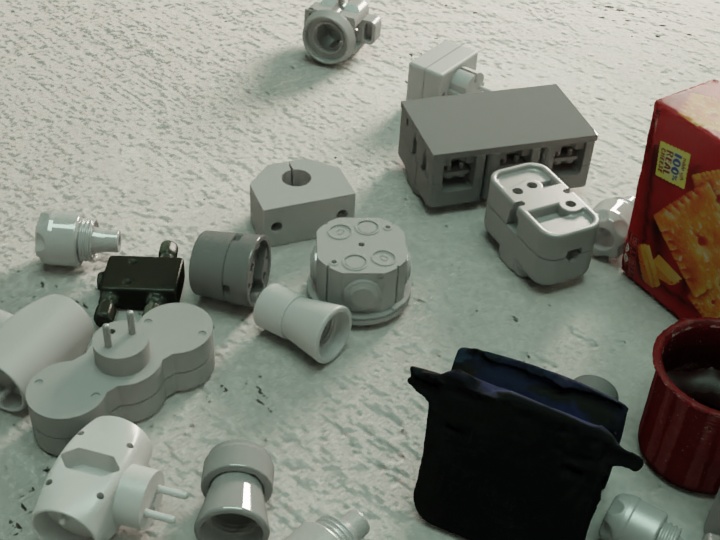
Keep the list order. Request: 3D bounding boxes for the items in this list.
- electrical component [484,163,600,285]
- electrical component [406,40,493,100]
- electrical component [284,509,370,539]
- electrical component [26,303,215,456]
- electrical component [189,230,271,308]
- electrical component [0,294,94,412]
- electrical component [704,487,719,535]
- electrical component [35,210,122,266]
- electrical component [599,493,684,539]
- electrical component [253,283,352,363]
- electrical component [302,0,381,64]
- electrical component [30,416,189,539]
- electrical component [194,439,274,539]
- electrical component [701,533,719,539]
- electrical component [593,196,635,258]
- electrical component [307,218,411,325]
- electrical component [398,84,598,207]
[{"bbox_3d":[0.143,-0.034,0.862,0.054,0.059,0.095,-15,43,-21],"label":"electrical component"},{"bbox_3d":[0.095,-0.180,1.044,0.077,0.047,0.066,28,45,27],"label":"electrical component"},{"bbox_3d":[-0.020,0.164,0.624,0.043,0.043,0.062,30,45,28],"label":"electrical component"},{"bbox_3d":[-0.158,0.059,0.717,0.052,0.073,0.138,34,48,32],"label":"electrical component"},{"bbox_3d":[-0.098,-0.002,0.812,0.047,0.055,0.055,9,40,12],"label":"electrical component"},{"bbox_3d":[-0.240,0.051,0.744,0.079,0.044,0.077,18,42,18],"label":"electrical component"},{"bbox_3d":[0.257,0.140,0.647,0.079,0.077,0.044,6,39,3],"label":"electrical component"},{"bbox_3d":[-0.218,-0.024,0.837,0.062,0.043,0.043,3,40,-2],"label":"electrical component"},{"bbox_3d":[0.178,0.161,0.648,0.061,0.035,0.035,25,44,22],"label":"electrical component"},{"bbox_3d":[-0.044,0.036,0.780,0.065,0.044,0.044,23,43,29],"label":"electrical component"},{"bbox_3d":[-0.025,-0.247,1.110,0.078,0.058,0.057,17,39,15],"label":"electrical component"},{"bbox_3d":[-0.144,0.134,0.650,0.079,0.043,0.077,12,40,10],"label":"electrical component"},{"bbox_3d":[-0.075,0.137,0.652,0.045,0.045,0.055,2,39,-2],"label":"electrical component"},{"bbox_3d":[0.215,0.189,0.596,0.096,0.061,0.061,15,41,13],"label":"electrical component"},{"bbox_3d":[0.212,-0.040,0.887,0.043,0.043,0.062,25,43,24],"label":"electrical component"},{"bbox_3d":[0.000,0.000,0.817,0.080,0.051,0.080,2,40,-2],"label":"electrical component"},{"bbox_3d":[0.118,-0.108,0.947,0.150,0.061,0.089,-8,41,-14],"label":"electrical component"}]
